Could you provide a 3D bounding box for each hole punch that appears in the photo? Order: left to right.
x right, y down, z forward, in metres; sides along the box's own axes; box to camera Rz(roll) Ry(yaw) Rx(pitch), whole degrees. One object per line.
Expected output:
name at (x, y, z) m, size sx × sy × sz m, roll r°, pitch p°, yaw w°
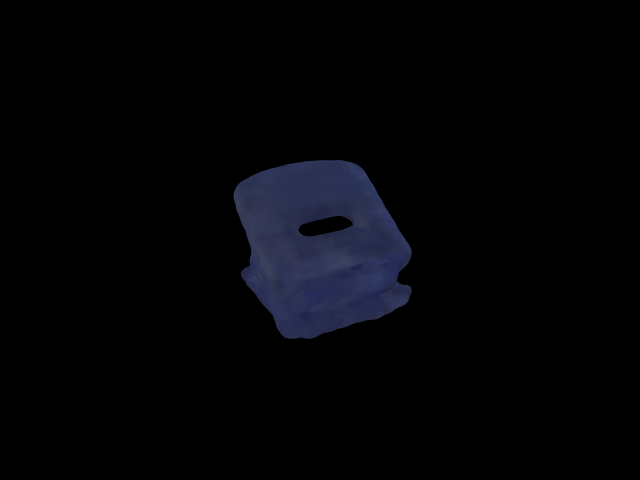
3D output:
hole punch at (0.004, 0.001, 0.400) m, size 0.109 × 0.091 × 0.100 m, roll -14°, pitch 32°, yaw -23°
